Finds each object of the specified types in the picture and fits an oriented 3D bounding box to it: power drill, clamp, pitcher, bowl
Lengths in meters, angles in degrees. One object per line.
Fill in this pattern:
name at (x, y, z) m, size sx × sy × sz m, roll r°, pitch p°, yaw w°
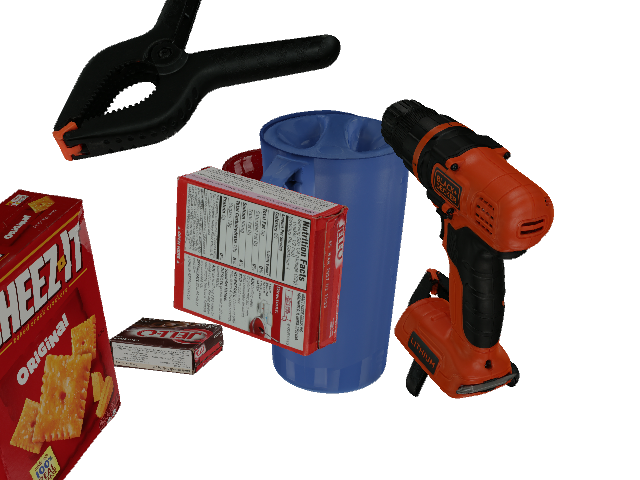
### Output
power drill at (0.094, 0.005, 0.781) m, size 0.057 × 0.188 × 0.185 m, roll -13°, pitch 34°, yaw -20°
clamp at (-0.100, -0.125, 0.783) m, size 0.165 × 0.209 × 0.036 m, roll 34°, pitch -22°, yaw 26°
pitcher at (0.005, 0.015, 0.956) m, size 0.149 × 0.243 × 0.145 m, roll -4°, pitch 24°, yaw -12°
bowl at (-0.039, -0.057, 1.276) m, size 0.162 × 0.055 × 0.162 m, roll 5°, pitch 26°, yaw -3°
clamp at (0.150, 0.101, 1.167) m, size 0.120 × 0.171 × 0.039 m, roll 5°, pitch -44°, yaw -5°

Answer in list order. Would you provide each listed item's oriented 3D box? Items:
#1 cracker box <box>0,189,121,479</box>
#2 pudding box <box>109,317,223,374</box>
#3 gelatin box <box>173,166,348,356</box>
cracker box at (-0.236, 0.092, 0.847) m, size 0.072 × 0.214 × 0.164 m, roll 7°, pitch 32°, yaw 18°
pudding box at (-0.186, 0.127, 1.297) m, size 0.114 × 0.039 × 0.090 m, roll 2°, pitch 13°, yaw 17°
gelatin box at (-0.031, 0.009, 0.534) m, size 0.089 × 0.073 × 0.030 m, roll 17°, pitch 24°, yaw 30°
